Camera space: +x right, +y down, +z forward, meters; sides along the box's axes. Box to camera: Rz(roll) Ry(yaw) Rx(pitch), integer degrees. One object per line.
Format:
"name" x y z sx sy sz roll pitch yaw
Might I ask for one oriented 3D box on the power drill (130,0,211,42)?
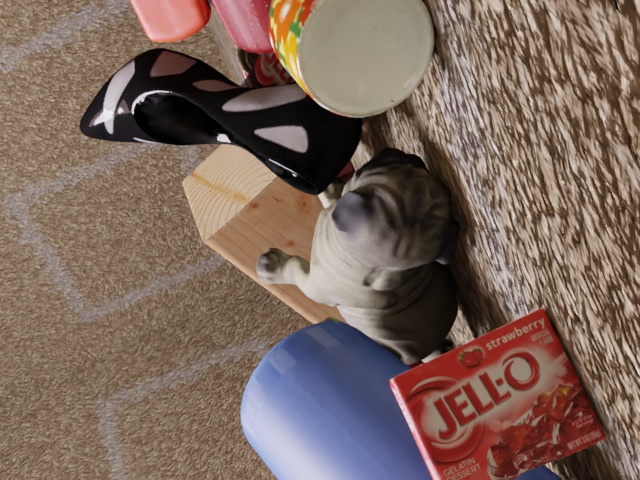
"power drill" -0.082 -0.213 0.808 0.184 0.057 0.187 66 -153 -19

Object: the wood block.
"wood block" -0.006 0.002 0.895 0.205 0.090 0.091 39 -165 -37

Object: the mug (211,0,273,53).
"mug" -0.030 -0.176 0.708 0.117 0.093 0.081 28 155 42

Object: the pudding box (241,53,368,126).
"pudding box" -0.010 -0.109 0.793 0.039 0.090 0.113 11 -143 -39

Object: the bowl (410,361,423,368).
"bowl" 0.102 0.177 0.943 0.161 0.055 0.162 15 -108 -54

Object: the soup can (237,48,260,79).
"soup can" -0.040 -0.165 1.071 0.102 0.068 0.068 71 174 -68

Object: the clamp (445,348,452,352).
"clamp" 0.121 0.127 0.811 0.210 0.036 0.164 77 171 -61

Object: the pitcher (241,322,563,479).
"pitcher" 0.063 0.154 0.656 0.243 0.145 0.149 38 155 44

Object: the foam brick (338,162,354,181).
"foam brick" 0.006 -0.070 1.137 0.078 0.053 0.051 71 175 -69

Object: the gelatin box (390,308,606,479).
"gelatin box" 0.090 0.087 0.551 0.030 0.089 0.073 77 169 -79

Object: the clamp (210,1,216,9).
"clamp" -0.063 -0.217 1.131 0.120 0.039 0.171 48 -175 40
